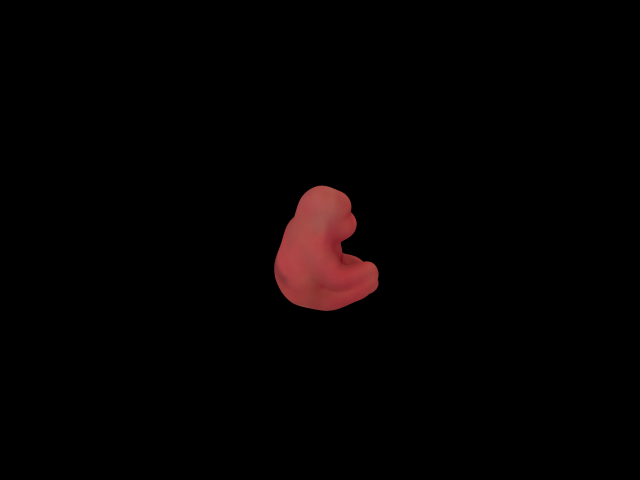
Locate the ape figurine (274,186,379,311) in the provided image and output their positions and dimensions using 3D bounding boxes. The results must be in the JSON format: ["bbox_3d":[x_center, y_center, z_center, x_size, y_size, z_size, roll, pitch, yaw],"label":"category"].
[{"bbox_3d":[0.004,0.001,0.400,0.076,0.092,0.077,-12,50,-10],"label":"ape figurine"}]
